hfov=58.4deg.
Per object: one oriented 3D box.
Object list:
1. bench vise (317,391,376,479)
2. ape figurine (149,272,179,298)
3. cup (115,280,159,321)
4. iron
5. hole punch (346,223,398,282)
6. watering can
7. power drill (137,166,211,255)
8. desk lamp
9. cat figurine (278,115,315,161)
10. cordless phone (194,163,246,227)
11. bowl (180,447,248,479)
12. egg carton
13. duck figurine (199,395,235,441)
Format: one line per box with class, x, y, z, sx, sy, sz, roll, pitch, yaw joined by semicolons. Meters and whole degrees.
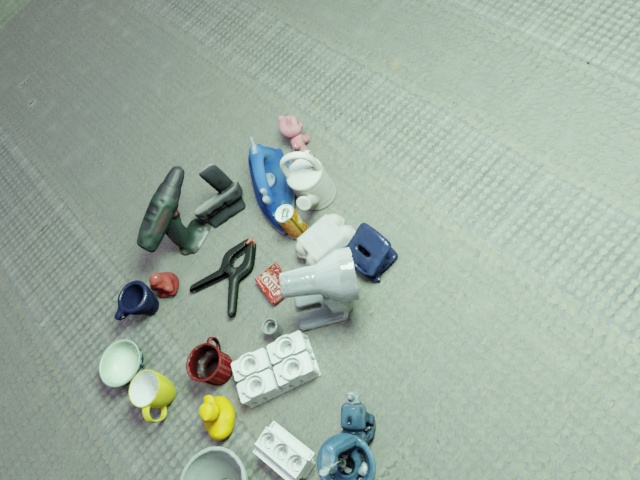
bench vise;0.039;0.404;1.130;0.121;0.220;0.207;-18;60;13
ape figurine;-0.423;0.115;1.531;0.077;0.092;0.076;30;79;31
cup;-0.481;0.176;1.522;0.091;0.095;0.118;34;81;31
iron;-0.138;-0.149;1.519;0.118;0.142;0.258;-21;59;11
hole punch;0.117;0.030;1.360;0.101;0.091;0.108;-46;58;-5
watering can;-0.032;-0.156;1.449;0.101;0.194;0.172;-29;58;7
power drill;-0.385;-0.057;1.532;0.075;0.209;0.230;20;74;29
desk lamp;0.008;0.113;1.290;0.203;0.214;0.118;-18;60;13
cat figurine;-0.072;-0.288;1.576;0.067;0.118;0.127;-21;59;11
cordless phone;-0.297;-0.130;1.547;0.147;0.185;0.094;-38;58;1
bowl;-0.221;0.542;1.250;0.167;0.075;0.167;-9;62;18
egg carton;0.013;0.005;1.426;0.150;0.070;0.107;-42;58;-2
duck figurine;-0.246;0.407;1.320;0.077;0.086;0.104;-19;60;12
